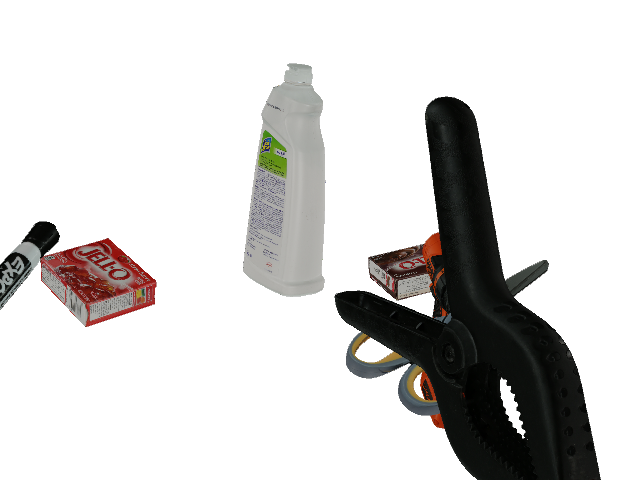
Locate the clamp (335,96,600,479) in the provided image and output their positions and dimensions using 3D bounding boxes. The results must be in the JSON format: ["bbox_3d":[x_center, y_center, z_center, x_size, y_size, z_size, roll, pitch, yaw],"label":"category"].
[{"bbox_3d":[0.078,0.043,0.526,0.036,0.165,0.210,-7,44,-28],"label":"clamp"}]

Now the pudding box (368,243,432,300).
[{"bbox_3d":[0.138,0.043,1.535,0.113,0.039,0.090,-15,24,-19],"label":"pudding box"}]

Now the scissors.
[{"bbox_3d":[0.116,0.072,0.799,0.201,0.016,0.096,-16,48,-22],"label":"scissors"}]

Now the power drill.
[{"bbox_3d":[0.144,0.104,1.139,0.057,0.188,0.184,-1,24,-2],"label":"power drill"}]

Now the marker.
[{"bbox_3d":[-0.195,0.025,0.658,0.020,0.020,0.121,0,34,19],"label":"marker"}]

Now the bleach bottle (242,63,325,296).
[{"bbox_3d":[-0.032,-0.071,1.202,0.067,0.251,0.103,-9,23,-40],"label":"bleach bottle"}]

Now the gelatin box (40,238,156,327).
[{"bbox_3d":[-0.205,0.036,0.981,0.073,0.030,0.089,-18,40,-36],"label":"gelatin box"}]
